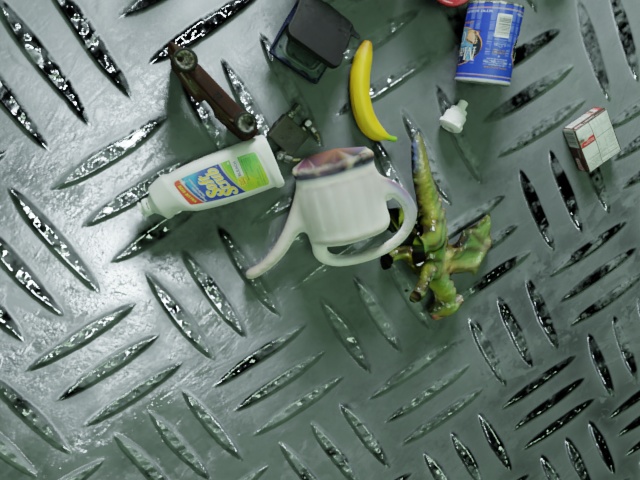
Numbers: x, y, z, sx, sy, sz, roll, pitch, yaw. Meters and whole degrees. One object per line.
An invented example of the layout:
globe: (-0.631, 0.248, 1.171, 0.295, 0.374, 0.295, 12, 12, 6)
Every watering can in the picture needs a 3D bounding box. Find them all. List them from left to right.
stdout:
watering can: (0.003, -0.049, 0.964, 0.347, 0.105, 0.222, -14, 104, 4)

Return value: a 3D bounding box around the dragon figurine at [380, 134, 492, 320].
dragon figurine: (0.260, -0.010, 1.067, 0.243, 0.123, 0.405, -5, 110, -32)
